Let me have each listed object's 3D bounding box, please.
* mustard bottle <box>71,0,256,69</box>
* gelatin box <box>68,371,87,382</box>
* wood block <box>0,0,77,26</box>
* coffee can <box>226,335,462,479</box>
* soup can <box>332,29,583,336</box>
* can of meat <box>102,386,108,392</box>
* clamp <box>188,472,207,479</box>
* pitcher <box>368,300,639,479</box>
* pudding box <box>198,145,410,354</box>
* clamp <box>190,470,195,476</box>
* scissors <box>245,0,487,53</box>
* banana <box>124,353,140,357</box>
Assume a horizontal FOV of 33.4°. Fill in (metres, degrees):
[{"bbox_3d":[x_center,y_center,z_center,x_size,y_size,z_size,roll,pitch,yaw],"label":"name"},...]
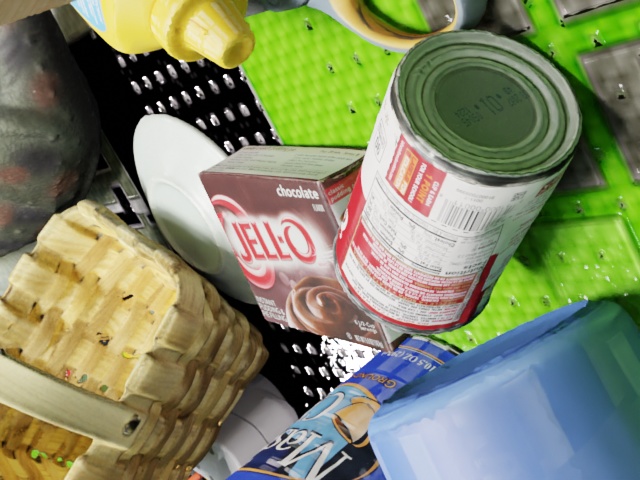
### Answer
[{"bbox_3d":[-0.091,-0.137,0.459,0.192,0.058,0.096,47,146,25],"label":"mustard bottle"},{"bbox_3d":[-0.227,0.086,0.945,0.073,0.030,0.089,45,150,15],"label":"gelatin box"},{"bbox_3d":[-0.058,-0.164,0.307,0.090,0.090,0.206,53,133,2],"label":"wood block"},{"bbox_3d":[0.021,0.125,0.510,0.103,0.140,0.103,36,147,29],"label":"coffee can"},{"bbox_3d":[0.047,-0.018,0.393,0.068,0.068,0.102,44,149,17],"label":"soup can"},{"bbox_3d":[-0.150,0.160,0.884,0.102,0.057,0.084,15,131,49],"label":"can of meat"},{"bbox_3d":[-0.027,0.251,0.743,0.210,0.036,0.165,52,176,-15],"label":"clamp"},{"bbox_3d":[0.126,0.144,0.388,0.243,0.149,0.145,63,156,5],"label":"pitcher"},{"bbox_3d":[-0.003,0.001,0.517,0.114,0.039,0.090,6,126,54],"label":"pudding box"},{"bbox_3d":[-0.068,0.244,0.850,0.171,0.039,0.120,63,175,1],"label":"clamp"},{"bbox_3d":[-0.016,-0.120,0.431,0.202,0.016,0.096,21,136,45],"label":"scissors"},{"bbox_3d":[-0.091,0.143,0.799,0.070,0.037,0.198,-11,112,59],"label":"banana"}]
